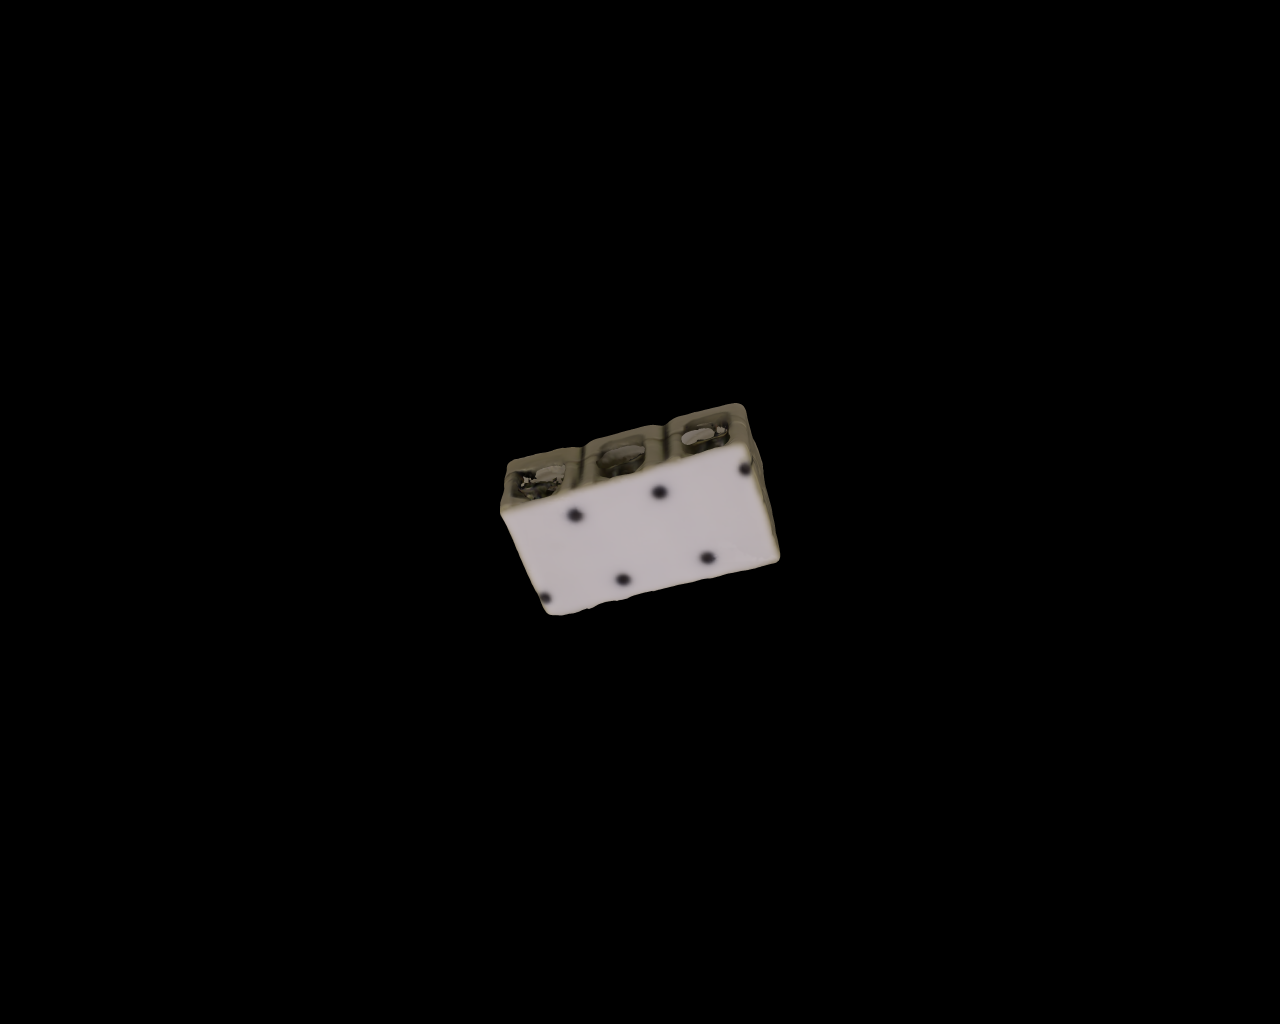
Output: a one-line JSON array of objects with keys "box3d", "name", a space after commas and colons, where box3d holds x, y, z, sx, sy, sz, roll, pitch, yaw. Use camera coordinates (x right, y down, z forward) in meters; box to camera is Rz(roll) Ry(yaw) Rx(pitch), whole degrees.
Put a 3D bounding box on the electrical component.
[{"box3d": [0.001, -0.003, 0.650, 0.150, 0.089, 0.062, -14, 33, 9], "name": "electrical component"}]
